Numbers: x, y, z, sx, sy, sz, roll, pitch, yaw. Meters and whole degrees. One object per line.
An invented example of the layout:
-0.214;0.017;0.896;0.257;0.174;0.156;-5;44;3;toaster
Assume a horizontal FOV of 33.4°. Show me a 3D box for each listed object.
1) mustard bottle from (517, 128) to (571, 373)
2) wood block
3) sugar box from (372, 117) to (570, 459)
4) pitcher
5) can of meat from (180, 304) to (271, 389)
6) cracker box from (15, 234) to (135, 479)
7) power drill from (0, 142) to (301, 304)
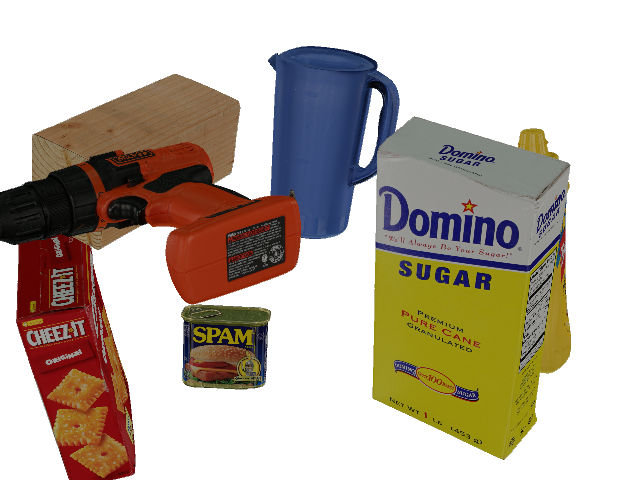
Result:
0.174;0.004;0.871;0.058;0.192;0.096;0;16;16;mustard bottle
-0.178;-0.084;1.054;0.090;0.091;0.205;26;35;22;wood block
0.076;0.029;0.580;0.093;0.176;0.048;21;43;29;sugar box
0.006;-0.127;1.413;0.144;0.243;0.149;-2;24;-19;pitcher
-0.110;0.123;1.230;0.102;0.084;0.057;3;13;0;can of meat
-0.238;0.107;1.046;0.072;0.214;0.164;-11;34;-8;cracker box
-0.119;-0.017;0.753;0.184;0.057;0.188;-21;32;-35;power drill
